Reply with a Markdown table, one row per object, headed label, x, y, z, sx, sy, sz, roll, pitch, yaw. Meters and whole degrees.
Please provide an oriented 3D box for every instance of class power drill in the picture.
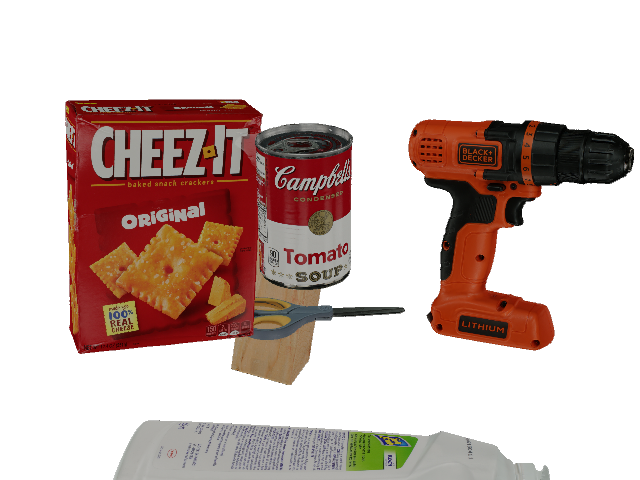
| label | x | y | z | sx | sy | sz | roll | pitch | yaw |
| --- | --- | --- | --- | --- | --- | --- | --- | --- | --- |
| power drill | 0.162 | -0.007 | 0.889 | 0.185 | 0.188 | 0.057 | 8 | 15 | 27 |

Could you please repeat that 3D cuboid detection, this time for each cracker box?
| label | x | y | z | sx | sy | sz | roll | pitch | yaw |
| --- | --- | --- | --- | --- | --- | --- | --- | --- | --- |
| cracker box | -0.139 | -0.014 | 0.947 | 0.164 | 0.214 | 0.072 | -3 | 19 | -20 |

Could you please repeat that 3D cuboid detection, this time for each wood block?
| label | x | y | z | sx | sy | sz | roll | pitch | yaw |
| --- | --- | --- | --- | --- | --- | --- | --- | --- | --- |
| wood block | -0.054 | 0.075 | 1.440 | 0.090 | 0.206 | 0.090 | 14 | 21 | 12 |

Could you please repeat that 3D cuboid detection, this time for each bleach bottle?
| label | x | y | z | sx | sy | sz | roll | pitch | yaw |
| --- | --- | --- | --- | --- | --- | --- | --- | --- | --- |
| bleach bottle | 0.010 | 0.151 | 0.636 | 0.251 | 0.068 | 0.102 | 0 | 17 | 4 |

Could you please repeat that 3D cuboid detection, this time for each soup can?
| label | x | y | z | sx | sy | sz | roll | pitch | yaw |
| --- | --- | --- | --- | --- | --- | --- | --- | --- | --- |
| soup can | -0.012 | -0.024 | 0.756 | 0.068 | 0.102 | 0.068 | 0 | 24 | 0 |

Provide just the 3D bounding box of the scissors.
| label | x | y | z | sx | sy | sz | roll | pitch | yaw |
| --- | --- | --- | --- | --- | --- | --- | --- | --- | --- |
| scissors | -0.004 | 0.089 | 1.193 | 0.201 | 0.016 | 0.096 | 4 | 22 | 0 |
